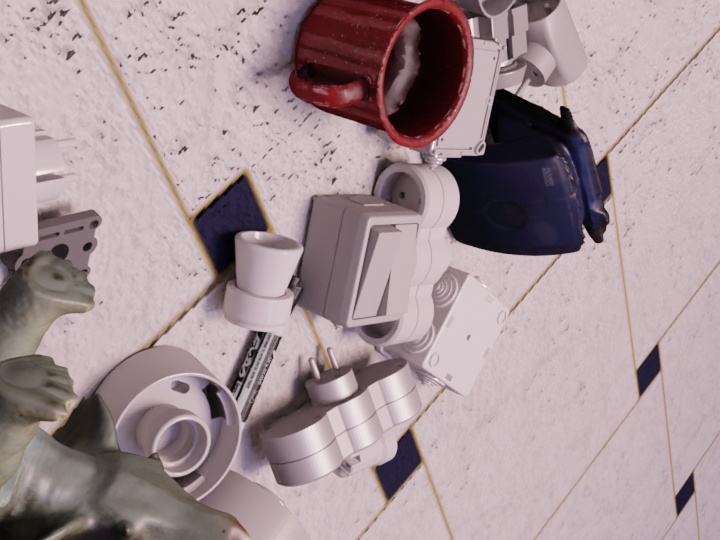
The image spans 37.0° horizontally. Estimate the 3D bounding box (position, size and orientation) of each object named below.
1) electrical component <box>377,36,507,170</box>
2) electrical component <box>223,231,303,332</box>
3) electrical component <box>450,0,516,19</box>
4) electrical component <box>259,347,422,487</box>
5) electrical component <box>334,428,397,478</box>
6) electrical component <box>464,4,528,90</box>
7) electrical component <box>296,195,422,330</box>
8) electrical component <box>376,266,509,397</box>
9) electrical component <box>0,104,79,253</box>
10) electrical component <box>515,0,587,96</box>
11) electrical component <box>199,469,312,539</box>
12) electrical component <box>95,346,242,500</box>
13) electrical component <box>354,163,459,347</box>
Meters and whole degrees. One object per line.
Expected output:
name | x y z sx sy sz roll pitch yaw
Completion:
electrical component | 0.053 -0.120 0.758 0.062 0.061 0.096 -7 113 -49
electrical component | -0.063 0.007 0.696 0.045 0.045 0.055 -6 113 -49
electrical component | 0.089 -0.226 0.745 0.099 0.064 0.099 -26 127 -40
electrical component | -0.018 0.094 0.792 0.138 0.052 0.073 -27 103 -39
electrical component | 0.000 0.139 0.844 0.046 0.040 0.040 -19 122 -38
electrical component | 0.099 -0.167 0.804 0.066 0.048 0.055 -29 121 -39
electrical component | 0.000 0.000 0.755 0.062 0.061 0.096 -5 112 -49
electrical component | 0.071 0.048 0.876 0.100 0.048 0.099 38 77 -51
electrical component | -0.173 -0.049 0.533 0.077 0.047 0.065 -18 121 -45
electrical component | 0.141 -0.172 0.852 0.079 0.043 0.077 -56 141 -14
electrical component | -0.079 0.176 0.716 0.060 0.108 0.108 -50 140 -31
electrical component | -0.125 0.099 0.674 0.099 0.064 0.099 -12 110 -34
electrical component | 0.044 -0.012 0.809 0.074 0.052 0.138 -5 112 -49
